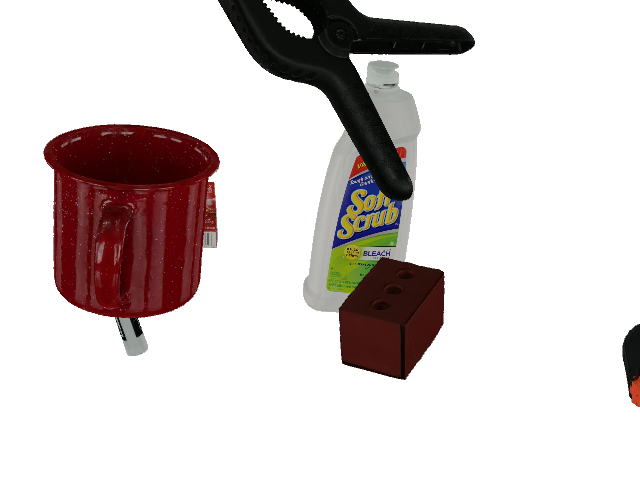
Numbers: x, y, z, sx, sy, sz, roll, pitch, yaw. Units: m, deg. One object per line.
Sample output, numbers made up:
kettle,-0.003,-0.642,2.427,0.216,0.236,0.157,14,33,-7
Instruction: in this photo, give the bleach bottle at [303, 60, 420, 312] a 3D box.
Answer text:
bleach bottle,0.042,-0.052,1.057,0.102,0.251,0.068,2,24,-6

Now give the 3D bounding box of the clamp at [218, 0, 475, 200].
clamp,0.009,-0.132,0.777,0.209,0.164,0.036,26,-29,-16

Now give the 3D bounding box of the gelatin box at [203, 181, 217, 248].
gelatin box,-0.154,-0.027,1.120,0.089,0.073,0.030,-1,-43,-8

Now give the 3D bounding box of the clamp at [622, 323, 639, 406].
clamp,0.318,0.079,0.959,0.171,0.039,0.120,-33,36,-25

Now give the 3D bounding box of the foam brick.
foam brick,0.054,0.056,0.787,0.053,0.051,0.078,12,34,24

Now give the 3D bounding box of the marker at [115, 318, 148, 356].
marker,-0.170,0.039,0.889,0.020,0.121,0.020,-14,18,4

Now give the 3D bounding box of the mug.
mug,-0.104,-0.005,0.577,0.093,0.081,0.117,5,25,-5
